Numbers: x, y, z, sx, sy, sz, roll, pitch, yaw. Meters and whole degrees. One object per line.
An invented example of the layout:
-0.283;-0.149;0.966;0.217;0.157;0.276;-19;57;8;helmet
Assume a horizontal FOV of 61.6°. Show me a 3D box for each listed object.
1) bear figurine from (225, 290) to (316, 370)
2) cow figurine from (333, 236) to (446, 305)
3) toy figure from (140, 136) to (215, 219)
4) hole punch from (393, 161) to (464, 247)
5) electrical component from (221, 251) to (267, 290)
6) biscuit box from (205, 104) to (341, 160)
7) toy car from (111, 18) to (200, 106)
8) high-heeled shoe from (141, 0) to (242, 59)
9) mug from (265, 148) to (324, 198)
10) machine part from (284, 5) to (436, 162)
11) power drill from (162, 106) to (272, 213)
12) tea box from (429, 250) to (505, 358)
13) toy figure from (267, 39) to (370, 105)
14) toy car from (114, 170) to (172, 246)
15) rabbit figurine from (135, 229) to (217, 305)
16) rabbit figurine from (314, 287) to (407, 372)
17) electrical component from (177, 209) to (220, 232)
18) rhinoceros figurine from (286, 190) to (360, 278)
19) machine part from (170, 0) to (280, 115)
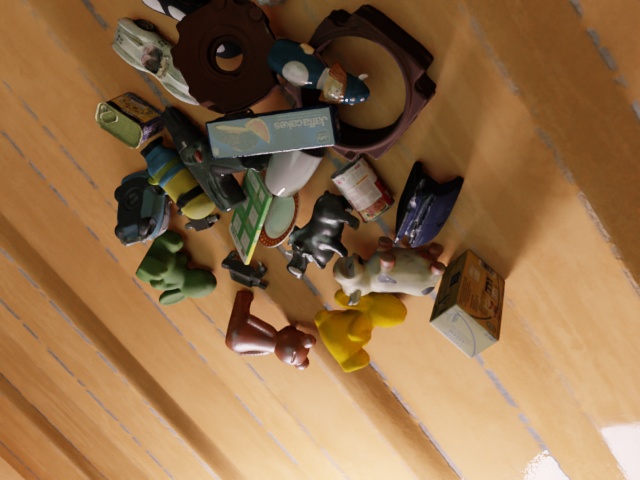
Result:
-0.108;0.206;1.199;0.196;0.132;0.120;9;126;-3;bear figurine
0.119;0.062;0.985;0.195;0.085;0.127;6;129;-7;cow figurine
-0.283;-0.119;1.069;0.180;0.089;0.082;47;135;-12;toy figure
0.180;-0.054;0.894;0.092;0.116;0.142;21;127;1;hole punch
-0.161;0.064;1.162;0.102;0.045;0.078;20;155;15;electrical component
-0.070;-0.168;0.829;0.203;0.059;0.062;-5;107;12;biscuit box
-0.280;-0.319;0.962;0.202;0.056;0.073;36;128;0;toy car
-0.209;-0.407;0.865;0.145;0.086;0.248;-13;117;24;high-heeled shoe
-0.060;-0.137;0.959;0.110;0.081;0.107;47;120;29;mug
0.061;-0.240;0.843;0.201;0.087;0.201;39;128;-1;machine part
-0.190;-0.168;0.975;0.207;0.086;0.232;-18;104;46;power drill
0.256;0.105;0.919;0.098;0.170;0.068;41;127;-3;tea box
-0.001;-0.238;0.784;0.154;0.058;0.064;29;166;3;toy figure
-0.362;-0.060;1.129;0.109;0.161;0.102;-14;158;23;toy car
-0.322;0.086;1.205;0.170;0.121;0.159;30;133;-15;rabbit figurine
0.087;0.153;1.081;0.173;0.122;0.162;-29;97;21;rabbit figurine
-0.259;-0.052;1.143;0.094;0.021;0.063;-12;114;30;electrical component
-0.002;-0.003;1.001;0.112;0.073;0.190;12;127;-23;rhinoceros figurine
-0.142;-0.286;0.838;0.179;0.056;0.179;0;103;1;machine part
